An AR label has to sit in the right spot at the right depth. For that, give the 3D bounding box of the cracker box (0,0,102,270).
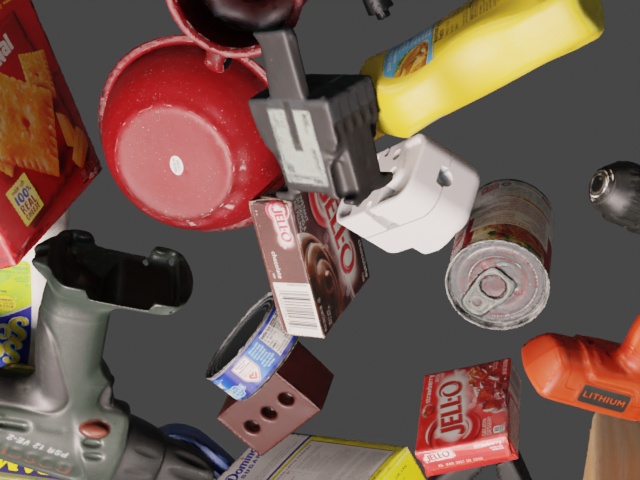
[{"bbox_3d":[-0.245,-0.104,0.747,0.072,0.164,0.213,-11,114,18],"label":"cracker box"}]

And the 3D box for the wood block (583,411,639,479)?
[{"bbox_3d":[0.234,0.224,0.764,0.090,0.206,0.091,7,119,12],"label":"wood block"}]

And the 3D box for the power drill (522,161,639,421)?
[{"bbox_3d":[0.220,0.038,0.727,0.184,0.057,0.188,18,127,-22],"label":"power drill"}]

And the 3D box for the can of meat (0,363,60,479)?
[{"bbox_3d":[-0.234,0.156,0.898,0.102,0.057,0.084,14,120,-25],"label":"can of meat"}]

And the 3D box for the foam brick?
[{"bbox_3d":[-0.036,0.128,0.877,0.053,0.051,0.078,42,119,-9],"label":"foam brick"}]

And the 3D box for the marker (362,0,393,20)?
[{"bbox_3d":[0.018,-0.202,0.707,0.020,0.020,0.121,-19,111,23],"label":"marker"}]

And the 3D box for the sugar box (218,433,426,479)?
[{"bbox_3d":[-0.009,0.200,0.844,0.177,0.093,0.048,-8,118,52],"label":"sugar box"}]

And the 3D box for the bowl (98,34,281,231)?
[{"bbox_3d":[-0.099,-0.067,0.791,0.162,0.055,0.162,7,119,12],"label":"bowl"}]

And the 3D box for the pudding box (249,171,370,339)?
[{"bbox_3d":[-0.005,0.001,0.778,0.039,0.089,0.113,3,120,27],"label":"pudding box"}]

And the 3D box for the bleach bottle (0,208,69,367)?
[{"bbox_3d":[-0.261,0.082,0.910,0.102,0.068,0.251,7,122,4],"label":"bleach bottle"}]

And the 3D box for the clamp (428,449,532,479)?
[{"bbox_3d":[0.121,0.245,0.905,0.165,0.036,0.210,8,118,14],"label":"clamp"}]

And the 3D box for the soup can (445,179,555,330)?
[{"bbox_3d":[0.127,0.007,0.739,0.068,0.102,0.068,6,118,12],"label":"soup can"}]

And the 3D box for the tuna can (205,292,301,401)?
[{"bbox_3d":[-0.050,0.084,0.838,0.033,0.086,0.086,39,120,-10],"label":"tuna can"}]

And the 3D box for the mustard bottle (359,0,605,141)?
[{"bbox_3d":[0.085,-0.115,0.689,0.192,0.096,0.058,-27,113,26],"label":"mustard bottle"}]

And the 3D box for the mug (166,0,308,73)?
[{"bbox_3d":[-0.050,-0.166,0.708,0.093,0.081,0.117,21,120,4],"label":"mug"}]

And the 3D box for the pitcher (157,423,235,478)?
[{"bbox_3d":[-0.111,0.284,0.944,0.242,0.144,0.149,41,142,-12],"label":"pitcher"}]

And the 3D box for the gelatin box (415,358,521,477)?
[{"bbox_3d":[0.114,0.134,0.816,0.073,0.089,0.030,-15,120,22],"label":"gelatin box"}]
